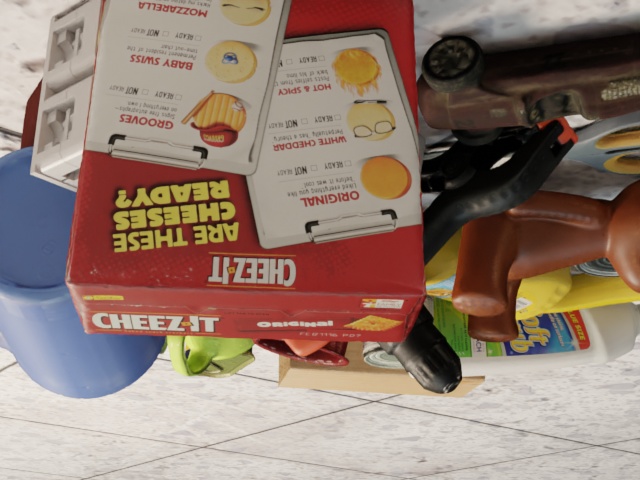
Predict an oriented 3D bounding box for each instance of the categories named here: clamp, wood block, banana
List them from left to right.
[{"bbox_3d":[0.063,0.112,1.142,0.206,0.090,0.091,4,158,-8],"label":"wood block"},{"bbox_3d":[0.095,-0.045,0.758,0.171,0.120,0.039,-33,136,10],"label":"clamp"},{"bbox_3d":[0.292,0.043,1.006,0.198,0.037,0.069,-7,-177,26],"label":"banana"}]

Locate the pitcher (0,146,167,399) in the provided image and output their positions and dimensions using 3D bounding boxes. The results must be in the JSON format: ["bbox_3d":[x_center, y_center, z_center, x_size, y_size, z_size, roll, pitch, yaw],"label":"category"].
[{"bbox_3d":[-0.171,0.025,0.772,0.145,0.149,0.243,36,162,8],"label":"pitcher"}]

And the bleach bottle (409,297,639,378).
[{"bbox_3d":[0.210,0.080,1.068,0.251,0.102,0.068,-5,168,0],"label":"bleach bottle"}]

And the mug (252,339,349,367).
[{"bbox_3d":[-0.019,0.063,0.993,0.117,0.081,0.093,22,162,-26],"label":"mug"}]

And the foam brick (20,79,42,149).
[{"bbox_3d":[-0.166,-0.081,0.724,0.052,0.051,0.078,12,156,-29],"label":"foam brick"}]

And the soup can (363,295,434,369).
[{"bbox_3d":[0.073,0.063,1.002,0.068,0.102,0.068,1,159,0],"label":"soup can"}]

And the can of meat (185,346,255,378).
[{"bbox_3d":[-0.104,0.090,1.106,0.057,0.084,0.102,10,157,-21],"label":"can of meat"}]

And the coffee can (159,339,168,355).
[{"bbox_3d":[-0.215,0.055,1.000,0.140,0.103,0.103,1,158,2],"label":"coffee can"}]

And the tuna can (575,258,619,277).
[{"bbox_3d":[0.263,0.003,0.930,0.086,0.034,0.086,1,158,0],"label":"tuna can"}]

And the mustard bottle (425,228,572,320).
[{"bbox_3d":[0.131,0.022,0.952,0.191,0.058,0.096,19,149,-37],"label":"mustard bottle"}]

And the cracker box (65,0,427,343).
[{"bbox_3d":[-0.034,-0.057,0.550,0.164,0.213,0.072,2,153,-3],"label":"cracker box"}]

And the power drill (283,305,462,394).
[{"bbox_3d":[0.024,0.051,0.841,0.057,0.184,0.187,-47,158,15],"label":"power drill"}]

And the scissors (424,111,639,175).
[{"bbox_3d":[0.178,-0.062,0.796,0.202,0.016,0.096,-10,156,27],"label":"scissors"}]
